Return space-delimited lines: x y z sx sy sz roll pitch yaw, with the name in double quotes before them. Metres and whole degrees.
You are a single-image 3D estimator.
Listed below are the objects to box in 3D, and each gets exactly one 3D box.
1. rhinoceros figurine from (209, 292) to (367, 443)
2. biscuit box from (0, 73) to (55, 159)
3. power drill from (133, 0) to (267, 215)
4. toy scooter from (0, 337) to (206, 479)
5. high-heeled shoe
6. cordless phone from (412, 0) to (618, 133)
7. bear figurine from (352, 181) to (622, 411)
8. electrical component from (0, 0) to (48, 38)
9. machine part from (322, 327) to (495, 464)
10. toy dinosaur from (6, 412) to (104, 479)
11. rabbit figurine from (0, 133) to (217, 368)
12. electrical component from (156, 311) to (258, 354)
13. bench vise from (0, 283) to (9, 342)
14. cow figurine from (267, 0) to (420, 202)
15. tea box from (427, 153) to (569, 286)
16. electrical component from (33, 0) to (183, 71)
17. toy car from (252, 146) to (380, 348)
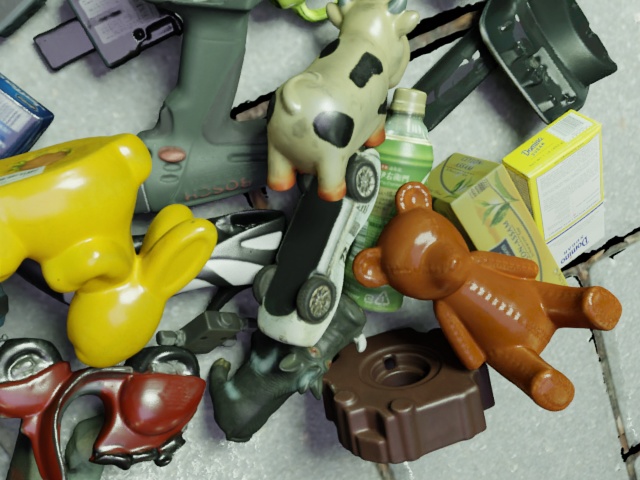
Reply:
"rhinoceros figurine" -0.036 0.122 0.544 0.190 0.112 0.073 -43 109 8
"biscuit box" -0.316 -0.141 0.419 0.202 0.063 0.059 41 91 -22
"power drill" -0.124 -0.112 0.442 0.232 0.086 0.207 -7 125 -22
"toy scooter" -0.184 0.156 0.452 0.184 0.075 0.135 11 62 -33
"high-heeled shoe" -0.152 -0.003 0.487 0.248 0.086 0.145 25 106 -31
"cordless phone" 0.187 -0.158 0.556 0.184 0.089 0.146 -43 114 12
"bear figurine" 0.138 0.041 0.473 0.195 0.132 0.120 39 83 -20
"electrical component" -0.278 -0.226 0.409 0.115 0.058 0.134 -45 111 2
"machine part" 0.086 0.150 0.556 0.179 0.179 0.056 -14 105 -11
"toy dinosaur" -0.244 0.311 0.542 0.192 0.131 0.404 -28 104 -7
"rabbit figurine" -0.167 0.012 0.412 0.162 0.122 0.173 -22 114 -25
"electrical component" -0.111 0.090 0.529 0.063 0.021 0.094 -37 148 31
"bench vise" -0.378 0.016 0.423 0.241 0.129 0.223 4 115 4
"cow figurine" 0.022 -0.136 0.459 0.086 0.195 0.127 19 136 21
"tea box" 0.182 -0.004 0.576 0.068 0.098 0.169 -37 113 -3
"electrical component" -0.183 -0.185 0.452 0.119 0.048 0.074 -26 110 -9
"toy car" -0.001 -0.002 0.501 0.056 0.074 0.201 35 72 -46
